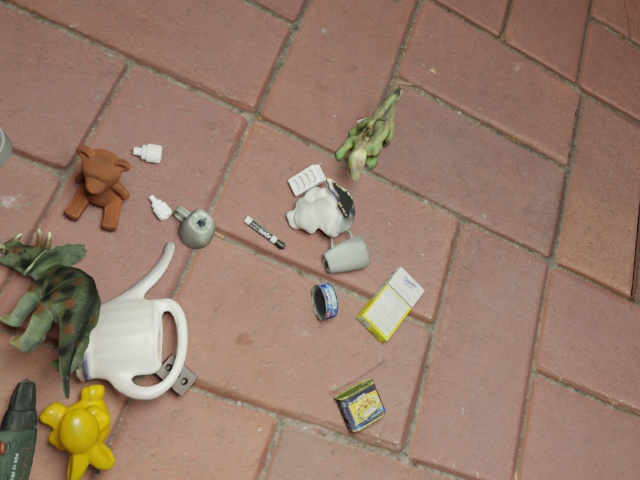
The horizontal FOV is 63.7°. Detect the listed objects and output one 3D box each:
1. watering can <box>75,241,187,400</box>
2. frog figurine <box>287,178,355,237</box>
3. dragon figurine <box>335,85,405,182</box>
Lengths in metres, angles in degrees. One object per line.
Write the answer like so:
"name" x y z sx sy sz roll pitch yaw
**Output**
"watering can" -0.397 0.164 1.086 0.225 0.102 0.355 -4 59 -14
"frog figurine" 0.004 -0.065 1.289 0.138 0.157 0.124 57 28 4
"dragon figurine" 0.164 -0.313 1.352 0.122 0.239 0.416 32 69 -5
